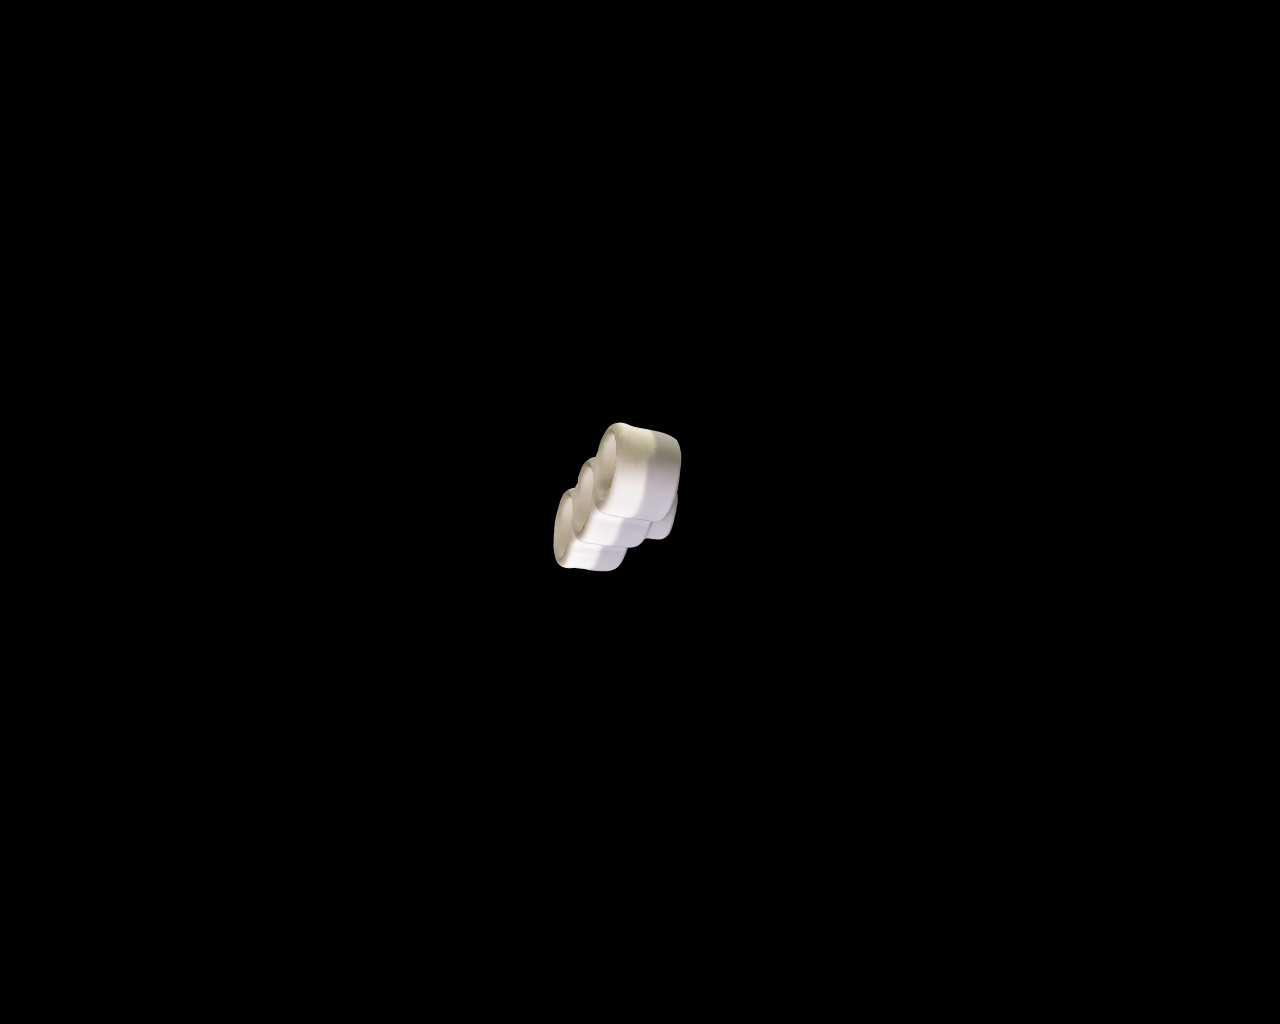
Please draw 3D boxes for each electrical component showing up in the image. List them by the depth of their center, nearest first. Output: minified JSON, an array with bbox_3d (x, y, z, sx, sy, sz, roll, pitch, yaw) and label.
[{"bbox_3d":[0.001,-0.003,0.650,0.074,0.052,0.138,8,-26,-18],"label":"electrical component"}]
